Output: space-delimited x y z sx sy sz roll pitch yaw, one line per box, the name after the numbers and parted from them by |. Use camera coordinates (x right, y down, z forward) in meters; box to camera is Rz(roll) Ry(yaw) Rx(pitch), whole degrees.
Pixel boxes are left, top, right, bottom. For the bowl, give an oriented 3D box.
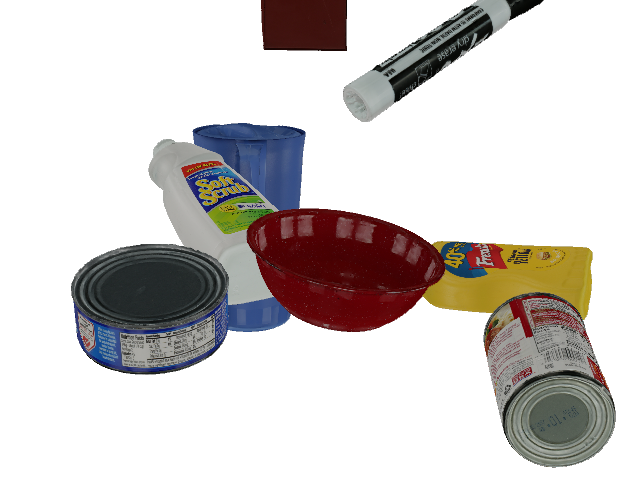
0.016 0.029 0.861 0.162 0.055 0.162 9 22 -4 | bowl

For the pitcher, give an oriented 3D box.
-0.087 -0.016 1.276 0.145 0.243 0.148 12 17 38 | pitcher

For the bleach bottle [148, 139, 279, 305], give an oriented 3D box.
-0.111 -0.033 1.048 0.102 0.068 0.251 -9 34 -30 | bleach bottle

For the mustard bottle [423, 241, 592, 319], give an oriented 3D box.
0.156 0.034 1.008 0.192 0.058 0.096 3 26 18 | mustard bottle

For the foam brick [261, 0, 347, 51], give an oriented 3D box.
-0.016 -0.202 0.985 0.078 0.051 0.053 0 16 -4 | foam brick

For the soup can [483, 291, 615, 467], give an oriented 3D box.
0.142 0.085 0.669 0.068 0.068 0.102 0 24 2 | soup can

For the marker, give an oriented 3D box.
0.061 -0.093 0.495 0.121 0.020 0.020 -36 15 -22 | marker

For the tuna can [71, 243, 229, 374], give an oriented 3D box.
-0.093 0.037 0.592 0.086 0.034 0.086 1 30 -1 | tuna can
